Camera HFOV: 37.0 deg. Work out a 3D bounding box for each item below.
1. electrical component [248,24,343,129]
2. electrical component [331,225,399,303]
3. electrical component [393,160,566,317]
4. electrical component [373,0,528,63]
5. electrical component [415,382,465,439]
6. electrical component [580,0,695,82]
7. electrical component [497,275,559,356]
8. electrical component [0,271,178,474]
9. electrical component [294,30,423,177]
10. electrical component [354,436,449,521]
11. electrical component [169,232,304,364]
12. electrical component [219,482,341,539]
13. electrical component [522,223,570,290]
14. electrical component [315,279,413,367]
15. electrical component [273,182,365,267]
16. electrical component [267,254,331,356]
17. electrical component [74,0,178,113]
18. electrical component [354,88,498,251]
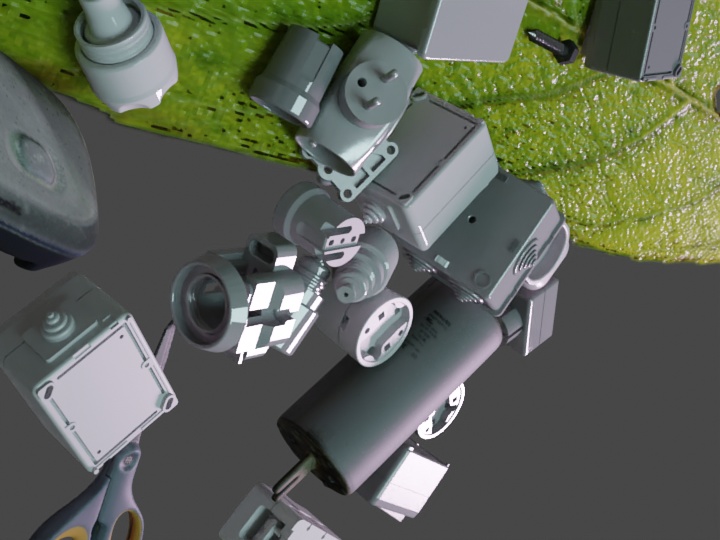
[{"bbox_3d":[-0.035,-0.109,0.602,0.040,0.040,0.046,30,87,-56],"label":"electrical component"},{"bbox_3d":[0.000,0.000,0.708,0.078,0.040,0.040,-60,166,-63],"label":"electrical component"},{"bbox_3d":[0.083,-0.029,0.759,0.099,0.100,0.048,-55,159,-2],"label":"electrical component"},{"bbox_3d":[0.061,-0.177,0.655,0.100,0.048,0.099,-10,124,-47],"label":"electrical component"},{"bbox_3d":[0.048,0.100,0.865,0.055,0.047,0.055,-31,138,-33],"label":"electrical component"},{"bbox_3d":[0.214,-0.197,0.823,0.062,0.061,0.096,-15,120,-45],"label":"electrical component"},{"bbox_3d":[0.123,0.039,0.908,0.077,0.047,0.065,-32,139,-31],"label":"electrical component"},{"bbox_3d":[-0.150,0.048,0.567,0.062,0.061,0.096,-41,143,-21],"label":"electrical component"},{"bbox_3d":[0.004,-0.099,0.624,0.044,0.079,0.077,34,81,-12],"label":"electrical component"},{"bbox_3d":[0.016,0.156,0.857,0.061,0.062,0.096,-56,146,-1],"label":"electrical component"},{"bbox_3d":[-0.075,0.018,0.639,0.057,0.058,0.078,-8,123,-51],"label":"electrical component"},{"bbox_3d":[-0.059,0.200,0.806,0.050,0.056,0.089,-52,145,-7],"label":"electrical component"},{"bbox_3d":[0.124,-0.026,0.845,0.053,0.059,0.095,-54,146,-3],"label":"electrical component"},{"bbox_3d":[0.001,0.032,0.752,0.055,0.047,0.055,-31,138,-33],"label":"electrical component"},{"bbox_3d":[-0.025,-0.028,0.672,0.040,0.046,0.040,-32,141,-31],"label":"electrical component"},{"bbox_3d":[-0.043,0.018,0.693,0.078,0.040,0.040,-56,146,-2],"label":"electrical component"},{"bbox_3d":[-0.112,-0.107,0.500,0.043,0.043,0.062,-44,149,-18],"label":"electrical component"},{"bbox_3d":[0.037,-0.059,0.709,0.096,0.062,0.061,-47,145,-14],"label":"electrical component"}]
